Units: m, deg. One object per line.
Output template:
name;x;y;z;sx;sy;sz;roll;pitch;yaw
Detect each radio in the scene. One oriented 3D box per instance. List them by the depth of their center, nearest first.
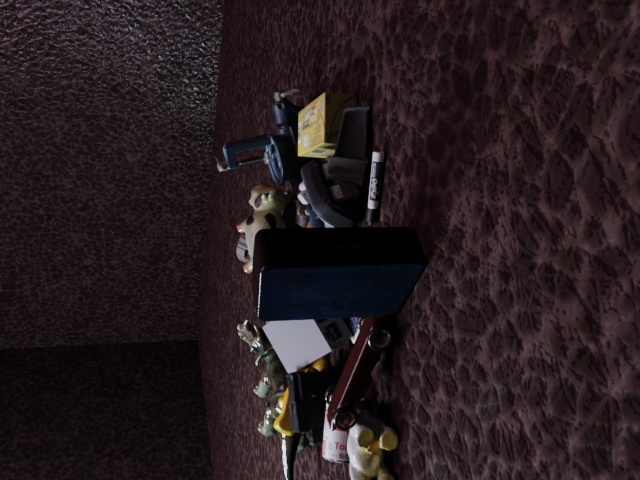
radio;0.019;0.050;0.768;0.131;0.230;0.073;105;159;-46

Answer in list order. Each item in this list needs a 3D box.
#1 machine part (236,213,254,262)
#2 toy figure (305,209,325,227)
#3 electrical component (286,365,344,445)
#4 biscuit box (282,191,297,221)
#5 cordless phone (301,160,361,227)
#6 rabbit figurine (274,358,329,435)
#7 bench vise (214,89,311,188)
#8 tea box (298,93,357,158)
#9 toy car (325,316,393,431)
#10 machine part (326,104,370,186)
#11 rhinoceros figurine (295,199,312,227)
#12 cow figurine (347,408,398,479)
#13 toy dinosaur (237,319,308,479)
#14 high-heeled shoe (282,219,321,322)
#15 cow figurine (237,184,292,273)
machine part;-0.136;-0.008;1.358;0.179;0.056;0.179;-53;-20;-30
toy figure;-0.004;-0.003;1.096;0.058;0.064;0.154;-126;39;-70
electrical component;0.003;0.302;0.984;0.058;0.115;0.134;129;133;-67
biscuit box;-0.088;-0.008;1.255;0.202;0.063;0.059;-65;24;7
cordless phone;0.024;-0.048;1.013;0.184;0.089;0.147;83;172;-47
rabbit figurine;-0.030;0.324;1.099;0.173;0.122;0.162;86;180;-68
bench vise;-0.115;-0.212;1.196;0.129;0.241;0.223;-141;38;-63
tea box;0.012;-0.219;1.049;0.170;0.068;0.098;-174;84;-70
toy car;0.062;0.205;0.846;0.089;0.053;0.202;-141;72;-74
machine part;0.053;-0.167;0.931;0.039;0.084;0.138;13;-92;-71
rhinoceros figurine;-0.035;-0.016;1.174;0.112;0.073;0.190;-125;40;-58
cow figurine;0.072;0.360;0.848;0.098;0.068;0.167;-163;78;-76
toy dinosaur;-0.080;0.354;1.240;0.192;0.131;0.405;103;151;-44
high-heeled shoe;-0.033;0.089;1.075;0.145;0.086;0.249;-42;72;48
cow figurine;-0.117;-0.034;1.180;0.127;0.085;0.195;-23;68;34
